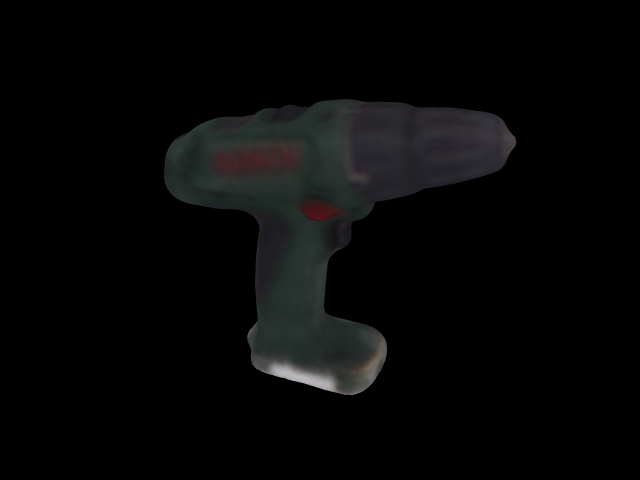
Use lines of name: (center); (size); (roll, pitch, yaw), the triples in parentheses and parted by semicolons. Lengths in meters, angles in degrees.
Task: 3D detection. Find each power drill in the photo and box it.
power drill: (0.004, 0.001, 0.400); (0.229, 0.208, 0.076); (11, 32, 18)
